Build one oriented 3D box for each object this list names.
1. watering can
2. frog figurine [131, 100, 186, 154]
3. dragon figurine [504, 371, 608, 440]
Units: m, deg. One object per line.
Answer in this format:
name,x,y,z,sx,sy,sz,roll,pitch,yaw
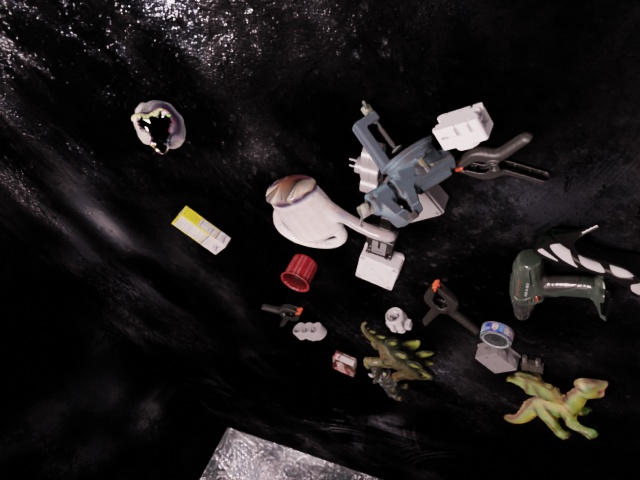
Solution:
watering can,0.004,-0.064,1.264,0.346,0.106,0.220,-3,134,41
frog figurine,-0.407,-0.290,1.308,0.136,0.122,0.161,32,-176,-18
dragon figurine,0.642,0.456,1.491,0.241,0.124,0.405,49,141,-12
